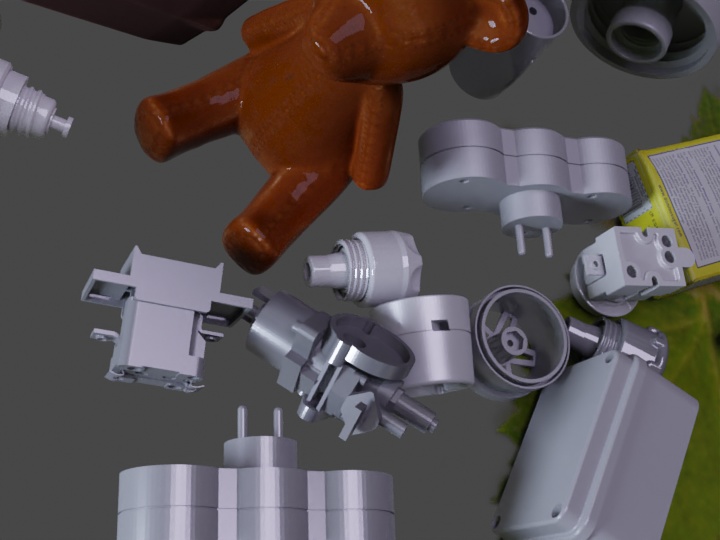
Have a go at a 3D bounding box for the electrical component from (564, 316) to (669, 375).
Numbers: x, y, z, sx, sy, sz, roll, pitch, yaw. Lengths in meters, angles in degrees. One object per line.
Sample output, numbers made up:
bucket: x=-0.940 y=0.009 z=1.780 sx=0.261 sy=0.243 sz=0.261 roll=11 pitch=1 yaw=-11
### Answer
electrical component: x=0.149 y=0.048 z=0.644 sx=0.062 sy=0.048 sz=0.048 roll=25 pitch=63 yaw=-5

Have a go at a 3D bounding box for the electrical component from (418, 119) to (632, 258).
electrical component: x=0.103 y=-0.042 z=0.652 sx=0.138 sy=0.052 sz=0.073 roll=5 pitch=69 yaw=-22

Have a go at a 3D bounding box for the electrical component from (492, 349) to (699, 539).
electrical component: x=0.128 y=0.108 z=0.592 sx=0.057 sy=0.078 sz=0.113 roll=33 pitch=61 yaw=-12

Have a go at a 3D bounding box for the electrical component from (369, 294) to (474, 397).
electrical component: x=0.035 y=0.043 z=0.591 sx=0.055 sy=0.055 sz=0.047 roll=-1 pitch=75 yaw=-23

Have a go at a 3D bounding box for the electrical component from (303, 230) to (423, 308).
electrical component: x=0.000 y=0.000 z=0.598 sx=0.062 sy=0.043 sz=0.043 roll=-2 pitch=72 yaw=-22

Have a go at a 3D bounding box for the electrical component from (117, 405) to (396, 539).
electrical component: x=-0.049 y=0.103 z=0.532 sx=0.138 sy=0.052 sz=0.073 roll=6 pitch=68 yaw=-21

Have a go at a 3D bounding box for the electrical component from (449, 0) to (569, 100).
electrical component: x=0.102 y=-0.155 z=0.680 sx=0.043 sy=0.077 sz=0.079 roll=42 pitch=60 yaw=-3

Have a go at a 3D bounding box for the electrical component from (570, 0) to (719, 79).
electrical component: x=0.192 y=-0.172 z=0.711 sx=0.108 sy=0.108 sz=0.060 roll=30 pitch=68 yaw=-10

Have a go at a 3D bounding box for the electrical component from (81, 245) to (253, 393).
electrical component: x=-0.100 y=0.027 z=0.546 sx=0.081 sy=0.042 sz=0.063 roll=11 pitch=70 yaw=-18

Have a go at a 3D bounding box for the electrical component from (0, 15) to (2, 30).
electrical component: x=-0.217 y=-0.135 z=0.559 sx=0.046 sy=0.040 sz=0.040 roll=-29 pitch=84 yaw=-23

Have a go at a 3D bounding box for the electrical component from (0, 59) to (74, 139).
electrical component: x=-0.187 y=-0.088 z=0.553 sx=0.078 sy=0.040 sz=0.040 roll=22 pitch=64 yaw=-15

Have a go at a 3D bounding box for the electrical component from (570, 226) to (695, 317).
electrical component: x=0.161 y=0.001 z=0.659 sx=0.066 sy=0.055 sz=0.048 roll=1 pitch=70 yaw=-23
